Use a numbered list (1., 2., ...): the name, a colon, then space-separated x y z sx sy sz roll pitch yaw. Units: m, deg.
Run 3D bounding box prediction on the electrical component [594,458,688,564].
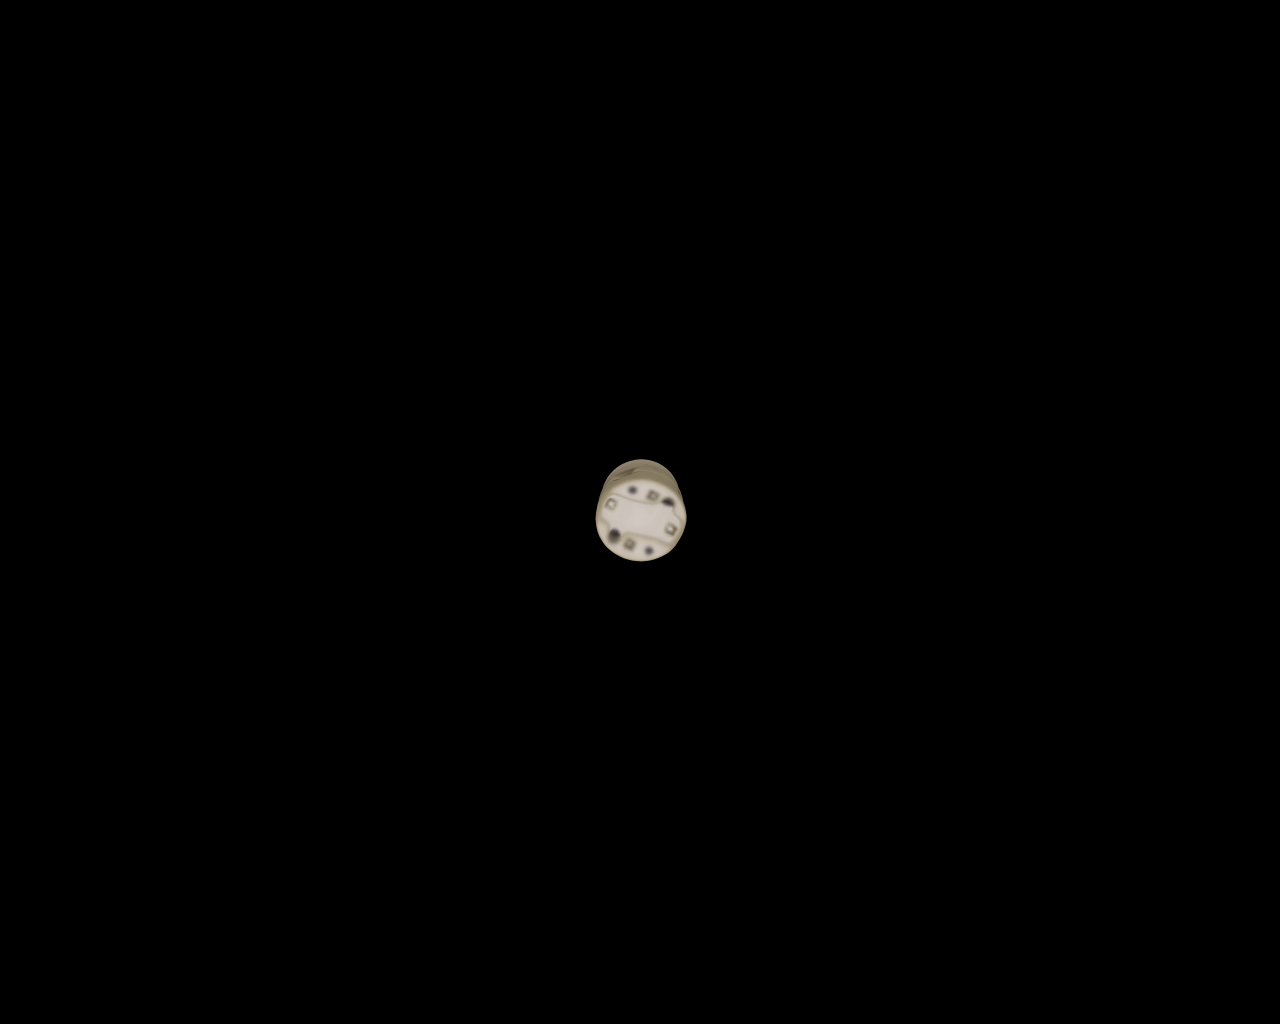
1. electrical component: 0.001 -0.003 0.650 0.055 0.055 0.047 0 20 0
